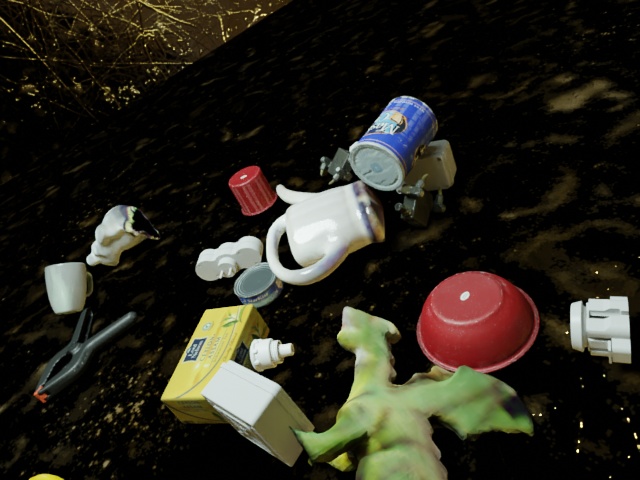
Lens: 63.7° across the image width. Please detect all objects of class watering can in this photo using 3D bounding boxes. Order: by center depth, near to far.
[{"bbox_3d":[0.003,-0.048,0.960,0.224,0.102,0.356,-20,34,8],"label":"watering can"}]

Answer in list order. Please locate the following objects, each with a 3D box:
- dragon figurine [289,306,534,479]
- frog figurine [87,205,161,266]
[{"bbox_3d":[0.114,0.216,0.540,0.244,0.119,0.417,-27,41,-16],"label":"dragon figurine"},{"bbox_3d":[-0.493,-0.008,1.246,0.158,0.123,0.138,-29,-1,14],"label":"frog figurine"}]
